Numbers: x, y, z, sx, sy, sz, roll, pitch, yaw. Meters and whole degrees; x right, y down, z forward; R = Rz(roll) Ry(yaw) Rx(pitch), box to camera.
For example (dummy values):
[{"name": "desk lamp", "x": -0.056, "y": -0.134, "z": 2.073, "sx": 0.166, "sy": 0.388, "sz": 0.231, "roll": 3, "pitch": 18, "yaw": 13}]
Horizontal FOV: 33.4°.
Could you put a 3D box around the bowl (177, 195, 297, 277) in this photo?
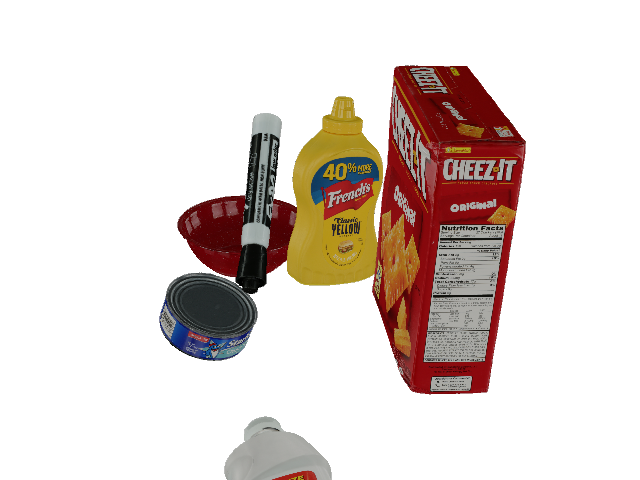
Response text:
[{"name": "bowl", "x": -0.095, "y": 0.001, "z": 1.319, "sx": 0.162, "sy": 0.055, "sz": 0.162, "roll": 1, "pitch": 27, "yaw": -1}]

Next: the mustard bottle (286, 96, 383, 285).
[{"name": "mustard bottle", "x": 0.018, "y": -0.052, "z": 1.097, "sx": 0.096, "sy": 0.192, "sz": 0.058, "roll": -5, "pitch": 20, "yaw": -25}]

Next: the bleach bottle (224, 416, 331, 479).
[{"name": "bleach bottle", "x": -0.028, "y": 0.211, "z": 0.719, "sx": 0.102, "sy": 0.068, "sz": 0.251, "roll": -9, "pitch": 32, "yaw": -8}]

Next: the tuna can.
[{"name": "tuna can", "x": -0.103, "y": 0.070, "z": 0.975, "sx": 0.086, "sy": 0.034, "sz": 0.086, "roll": 15, "pitch": 34, "yaw": -11}]

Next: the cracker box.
[{"name": "cracker box", "x": 0.092, "y": -0.011, "z": 0.843, "sx": 0.072, "sy": 0.214, "sz": 0.164, "roll": -1, "pitch": 28, "yaw": -8}]

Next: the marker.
[{"name": "marker", "x": -0.038, "y": -0.024, "z": 0.665, "sx": 0.020, "sy": 0.121, "sz": 0.020, "roll": 3, "pitch": -26, "yaw": 1}]
